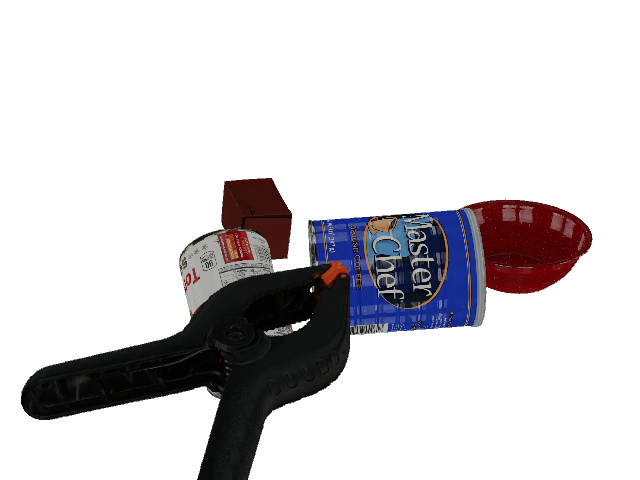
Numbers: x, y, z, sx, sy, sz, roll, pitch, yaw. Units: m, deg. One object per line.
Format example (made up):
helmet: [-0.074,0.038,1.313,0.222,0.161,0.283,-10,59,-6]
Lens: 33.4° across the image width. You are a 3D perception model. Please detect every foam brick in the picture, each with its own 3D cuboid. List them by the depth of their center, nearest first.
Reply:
foam brick: [-0.065,-0.022,1.072,0.053,0.051,0.078,-4,32,-17]

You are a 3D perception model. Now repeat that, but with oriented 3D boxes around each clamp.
clamp: [-0.036,0.064,0.493,0.171,0.039,0.120,-28,51,-32]

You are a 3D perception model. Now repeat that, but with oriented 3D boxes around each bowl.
bowl: [0.215,0.013,1.177,0.162,0.055,0.162,-1,28,0]

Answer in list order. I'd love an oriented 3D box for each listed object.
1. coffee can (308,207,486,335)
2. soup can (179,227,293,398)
coffee can: [0.063,0.028,0.916,0.140,0.103,0.103,-4,0,-2]
soup can: [-0.056,0.050,0.743,0.068,0.102,0.068,-13,-31,-8]
